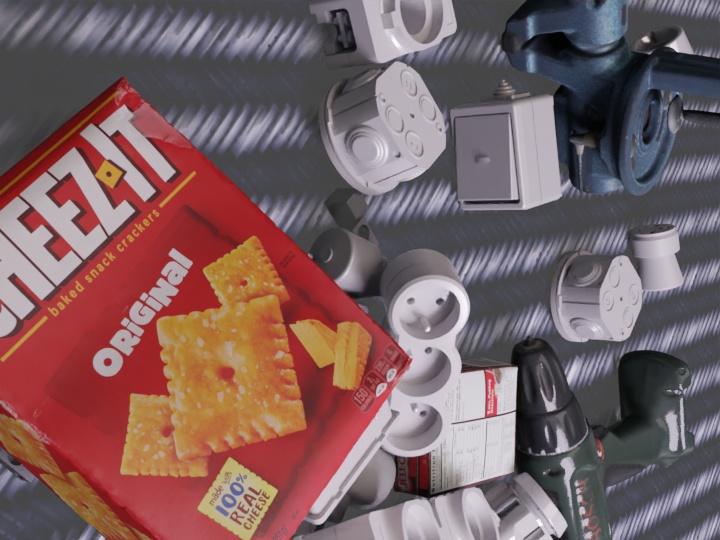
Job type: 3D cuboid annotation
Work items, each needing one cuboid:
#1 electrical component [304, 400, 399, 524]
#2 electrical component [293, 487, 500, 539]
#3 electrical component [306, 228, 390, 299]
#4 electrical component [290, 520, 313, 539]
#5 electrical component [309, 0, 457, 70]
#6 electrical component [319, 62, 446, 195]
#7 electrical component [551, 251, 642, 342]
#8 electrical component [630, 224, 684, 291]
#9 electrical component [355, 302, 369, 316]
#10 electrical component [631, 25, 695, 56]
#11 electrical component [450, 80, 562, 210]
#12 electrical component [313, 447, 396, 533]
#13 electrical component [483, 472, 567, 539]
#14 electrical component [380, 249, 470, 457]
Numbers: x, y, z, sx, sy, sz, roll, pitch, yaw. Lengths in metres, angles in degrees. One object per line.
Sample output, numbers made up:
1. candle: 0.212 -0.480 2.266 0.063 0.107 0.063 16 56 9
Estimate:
1. electrical component: -0.039 0.090 0.637 0.099 0.100 0.048 -49 138 -34
2. electrical component: 0.044 0.203 0.687 0.186 0.060 0.105 12 56 -63
3. electrical component: 0.000 0.000 0.717 0.078 0.040 0.040 24 74 -46
4. electrical component: -0.062 0.157 0.649 0.055 0.047 0.055 -6 98 -49
5. electrical component: 0.020 -0.171 0.720 0.089 0.056 0.050 -32 114 -42
6. electrical component: 0.015 -0.094 0.710 0.080 0.051 0.080 25 56 -44
7. electrical component: 0.205 0.024 0.935 0.080 0.051 0.080 -3 94 -48
8. electrical component: 0.282 -0.012 1.022 0.045 0.045 0.055 -24 109 -45
9. electrical component: -0.017 0.051 0.699 0.043 0.043 0.062 9 86 -47
10. electrical component: 0.287 -0.198 1.014 0.055 0.055 0.047 -50 123 -34
11. electrical component: 0.108 -0.095 0.815 0.061 0.062 0.096 -19 105 -46
12. electrical component: -0.022 0.138 0.696 0.077 0.044 0.079 41 63 -41
13. electrical component: 0.122 0.194 0.831 0.057 0.058 0.078 -37 122 -4
14. electrical component: 0.035 0.048 0.720 0.052 0.073 0.138 1 117 -10
